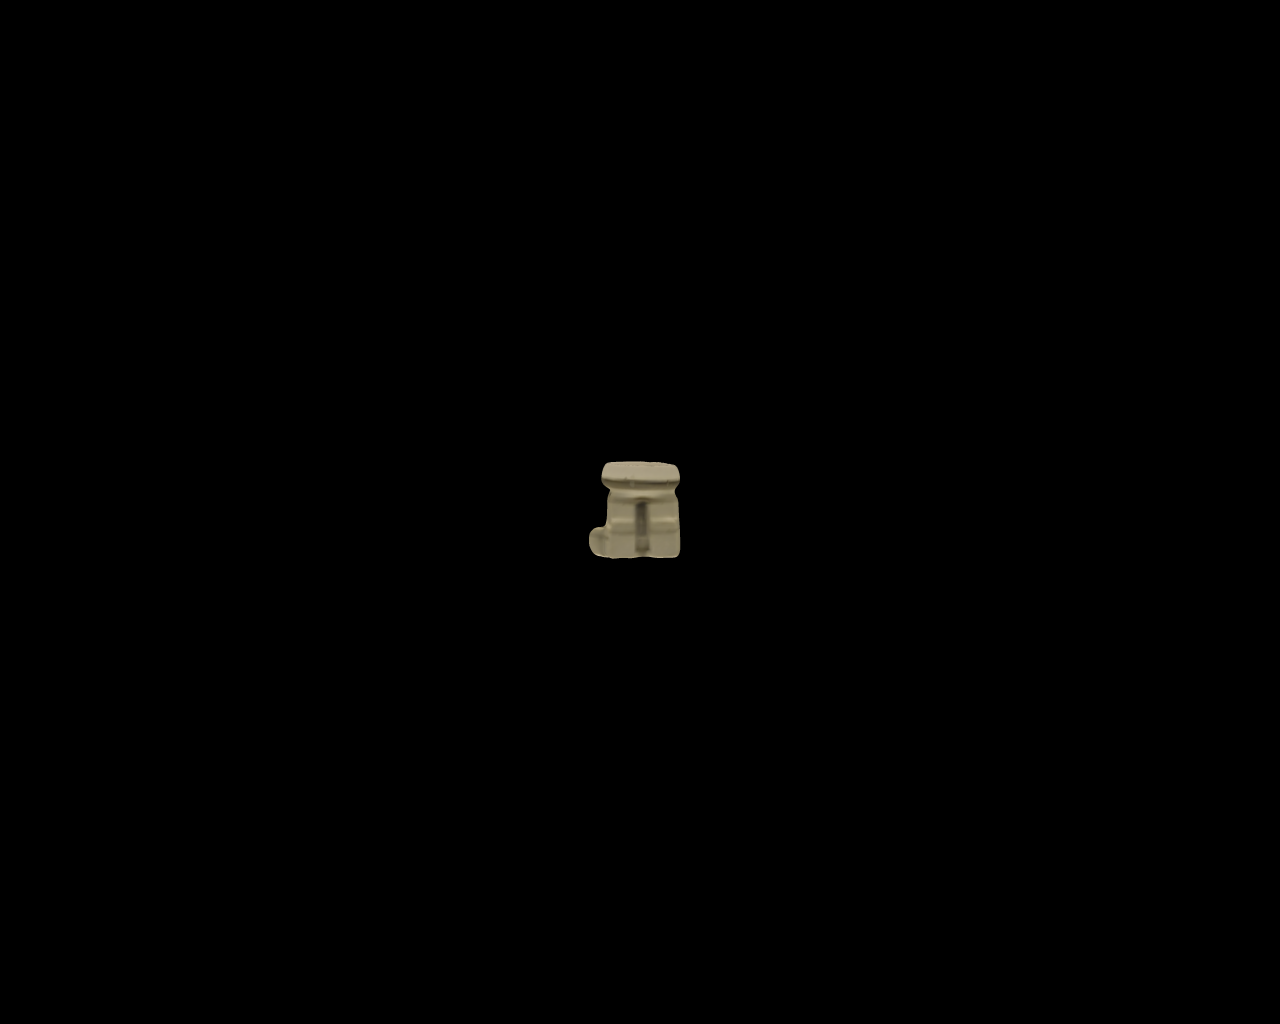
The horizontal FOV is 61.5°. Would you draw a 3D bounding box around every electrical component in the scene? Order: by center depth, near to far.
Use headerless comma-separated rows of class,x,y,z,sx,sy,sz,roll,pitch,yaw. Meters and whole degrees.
electrical component,0.001,-0.003,0.650,0.066,0.055,0.048,-1,8,-5
